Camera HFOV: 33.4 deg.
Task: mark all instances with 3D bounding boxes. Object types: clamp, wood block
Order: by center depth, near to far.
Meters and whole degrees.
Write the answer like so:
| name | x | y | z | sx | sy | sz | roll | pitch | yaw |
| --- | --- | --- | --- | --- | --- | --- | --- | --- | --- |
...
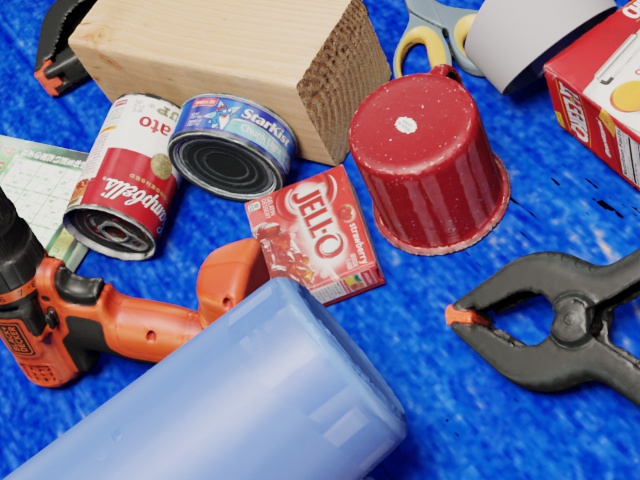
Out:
| name | x | y | z | sx | sy | sz | roll | pitch | yaw |
| --- | --- | --- | --- | --- | --- | --- | --- | --- | --- |
| clamp | 0.148 | 0.055 | 0.579 | 0.172 | 0.039 | 0.120 | -13 | 66 | 39 |
| wood block | -0.066 | -0.132 | 0.777 | 0.206 | 0.090 | 0.090 | 16 | 64 | 31 |
| clamp | -0.181 | -0.213 | 0.913 | 0.165 | 0.036 | 0.210 | 25 | 70 | 34 |

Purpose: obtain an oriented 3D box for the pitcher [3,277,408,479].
| name | x | y | z | sx | sy | sz | roll | pitch | yaw |
| --- | --- | --- | --- | --- | --- | --- | --- | --- | --- |
| pitcher | -0.071 | 0.140 | 0.548 | 0.243 | 0.145 | 0.149 | -40 | 94 | 2 |

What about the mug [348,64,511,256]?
| name | x | y | z | sx | sy | sz | roll | pitch | yaw |
| --- | --- | --- | --- | --- | --- | --- | --- | --- | --- |
| mug | 0.071 | -0.060 | 0.676 | 0.093 | 0.081 | 0.117 | 8 | 61 | 27 |

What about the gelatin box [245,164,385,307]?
| name | x | y | z | sx | sy | sz | roll | pitch | yaw |
| --- | --- | --- | --- | --- | --- | --- | --- | --- | --- |
| gelatin box | -0.005 | 0.001 | 0.698 | 0.073 | 0.030 | 0.089 | -21 | 53 | 7 |

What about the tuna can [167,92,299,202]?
| name | x | y | z | sx | sy | sz | roll | pitch | yaw |
| --- | --- | --- | --- | --- | --- | --- | --- | --- | --- |
| tuna can | -0.060 | -0.062 | 0.729 | 0.086 | 0.086 | 0.033 | 4 | 60 | 25 |

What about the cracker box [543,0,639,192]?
| name | x | y | z | sx | sy | sz | roll | pitch | yaw |
| --- | --- | --- | --- | --- | --- | --- | --- | --- | --- |
| cracker box | 0.264 | -0.074 | 0.615 | 0.164 | 0.072 | 0.214 | -36 | 51 | -6 |

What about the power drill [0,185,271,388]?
| name | x | y | z | sx | sy | sz | roll | pitch | yaw |
| --- | --- | --- | --- | --- | --- | --- | --- | --- | --- |
| power drill | -0.124 | 0.030 | 0.642 | 0.188 | 0.184 | 0.057 | 6 | 51 | 16 |

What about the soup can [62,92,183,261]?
| name | x | y | z | sx | sy | sz | roll | pitch | yaw |
| --- | --- | --- | --- | --- | --- | --- | --- | --- | --- |
| soup can | -0.133 | -0.045 | 0.759 | 0.069 | 0.068 | 0.102 | 3 | 59 | 24 |

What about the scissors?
| name | x | y | z | sx | sy | sz | roll | pitch | yaw |
| --- | --- | --- | --- | --- | --- | --- | --- | --- | --- |
| scissors | 0.091 | -0.179 | 0.791 | 0.096 | 0.016 | 0.201 | -8 | 56 | 15 |
